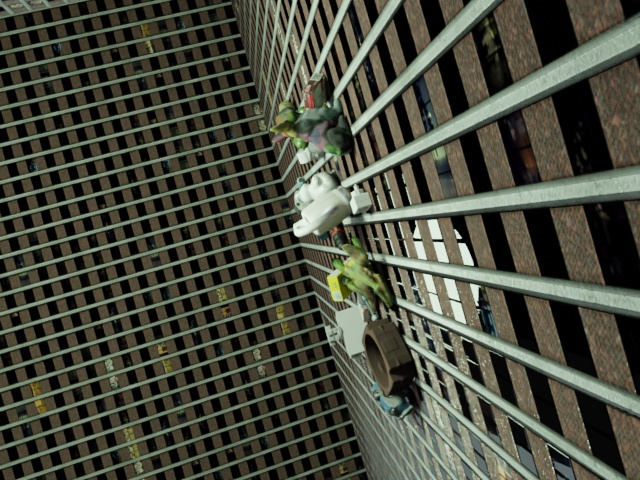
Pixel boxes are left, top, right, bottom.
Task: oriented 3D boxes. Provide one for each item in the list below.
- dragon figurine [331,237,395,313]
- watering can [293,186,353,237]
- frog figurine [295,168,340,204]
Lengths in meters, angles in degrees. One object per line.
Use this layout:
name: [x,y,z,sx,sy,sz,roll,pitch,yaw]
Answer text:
dragon figurine: [0.153,0.143,1.591,0.402,0.122,0.247,59,175,-33]
watering can: [0.005,-0.086,1.699,0.103,0.225,0.348,57,174,-8]
frog figurine: [-0.008,-0.171,1.823,0.134,0.160,0.125,83,166,-47]
